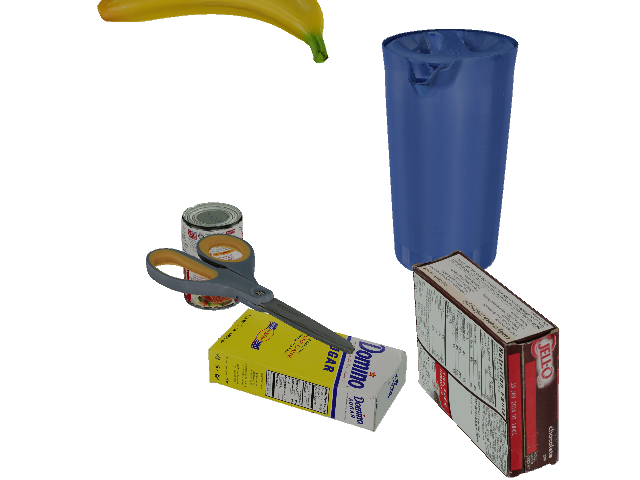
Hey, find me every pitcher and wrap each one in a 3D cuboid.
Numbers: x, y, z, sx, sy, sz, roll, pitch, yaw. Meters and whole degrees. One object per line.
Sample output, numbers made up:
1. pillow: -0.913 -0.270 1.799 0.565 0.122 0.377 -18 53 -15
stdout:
1. pitcher: 0.135 -0.094 1.102 0.149 0.243 0.145 -9 25 -17

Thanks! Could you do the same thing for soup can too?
1. soup can: -0.120 0.017 1.186 0.068 0.102 0.068 1 26 -1

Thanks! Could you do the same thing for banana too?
1. banana: -0.078 -0.189 0.847 0.198 0.069 0.037 12 -40 16

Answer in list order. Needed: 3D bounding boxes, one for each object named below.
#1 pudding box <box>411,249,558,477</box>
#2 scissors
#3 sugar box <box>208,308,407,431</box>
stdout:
1. pudding box: 0.095 0.069 0.624 0.039 0.090 0.114 -15 27 -20
2. scissors: -0.043 0.035 0.836 0.202 0.016 0.096 17 31 24
3. sugar box: -0.012 0.123 1.045 0.176 0.048 0.093 11 28 19
